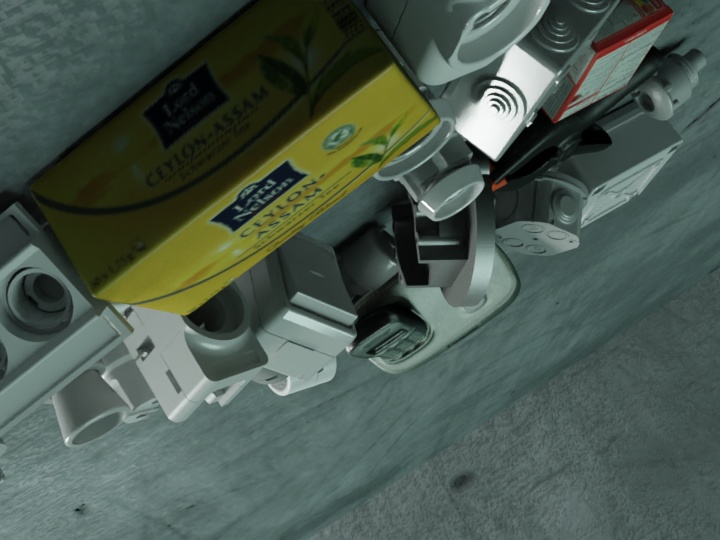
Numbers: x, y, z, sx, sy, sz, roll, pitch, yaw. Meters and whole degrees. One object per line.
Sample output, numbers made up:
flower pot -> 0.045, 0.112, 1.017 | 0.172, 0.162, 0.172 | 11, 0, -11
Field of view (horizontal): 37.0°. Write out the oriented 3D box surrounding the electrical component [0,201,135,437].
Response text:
electrical component -> -0.177, 0.031, 0.513 | 0.121, 0.078, 0.063 | -37, -167, 11

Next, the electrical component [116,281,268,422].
electrical component -> -0.102, 0.033, 0.635 | 0.050, 0.089, 0.055 | -16, 156, -49

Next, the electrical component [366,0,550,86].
electrical component -> 0.048, -0.133, 0.498 | 0.054, 0.059, 0.095 | -26, 163, -26

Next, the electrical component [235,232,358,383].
electrical component -> -0.047, 0.012, 0.690 | 0.062, 0.096, 0.061 | 24, 125, -38

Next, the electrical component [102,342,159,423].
electrical component -> -0.156, 0.076, 0.733 | 0.040, 0.046, 0.040 | -31, 164, -10

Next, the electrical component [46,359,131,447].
electrical component -> -0.177, 0.076, 0.676 | 0.045, 0.055, 0.045 | -31, 165, -10

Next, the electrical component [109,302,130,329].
electrical component -> -0.143, 0.013, 0.585 | 0.044, 0.044, 0.065 | -24, 166, -33

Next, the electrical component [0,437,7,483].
electrical component -> -0.222, 0.092, 0.597 | 0.138, 0.073, 0.052 | -37, 164, 12

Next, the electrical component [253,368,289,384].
electrical component -> -0.078, 0.058, 0.826 | 0.055, 0.055, 0.047 | -36, 161, 6

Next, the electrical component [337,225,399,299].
electrical component -> 0.000, 0.000, 0.832 | 0.078, 0.040, 0.040 | -40, 163, 21

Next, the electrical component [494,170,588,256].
electrical component -> 0.151, -0.049, 0.909 | 0.080, 0.051, 0.080 | 8, 160, 3

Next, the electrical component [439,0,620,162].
electrical component -> 0.093, -0.119, 0.597 | 0.099, 0.048, 0.099 | -50, 175, -34

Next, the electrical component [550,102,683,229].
electrical component -> 0.219, -0.090, 0.976 | 0.109, 0.056, 0.108 | -28, 163, -20

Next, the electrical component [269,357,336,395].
electrical component -> -0.055, 0.078, 0.931 | 0.047, 0.055, 0.055 | -19, 159, -33

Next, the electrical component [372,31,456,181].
electrical component -> 0.014, -0.086, 0.575 | 0.078, 0.057, 0.058 | -37, 164, 10

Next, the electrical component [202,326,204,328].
electrical component -> -0.110, 0.052, 0.769 | 0.044, 0.044, 0.065 | -25, 167, -30

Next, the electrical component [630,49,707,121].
electrical component -> 0.255, -0.156, 0.877 | 0.062, 0.048, 0.048 | -38, 165, -10

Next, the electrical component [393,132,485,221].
electrical component -> 0.049, -0.066, 0.706 | 0.066, 0.055, 0.048 | -31, 164, -13
